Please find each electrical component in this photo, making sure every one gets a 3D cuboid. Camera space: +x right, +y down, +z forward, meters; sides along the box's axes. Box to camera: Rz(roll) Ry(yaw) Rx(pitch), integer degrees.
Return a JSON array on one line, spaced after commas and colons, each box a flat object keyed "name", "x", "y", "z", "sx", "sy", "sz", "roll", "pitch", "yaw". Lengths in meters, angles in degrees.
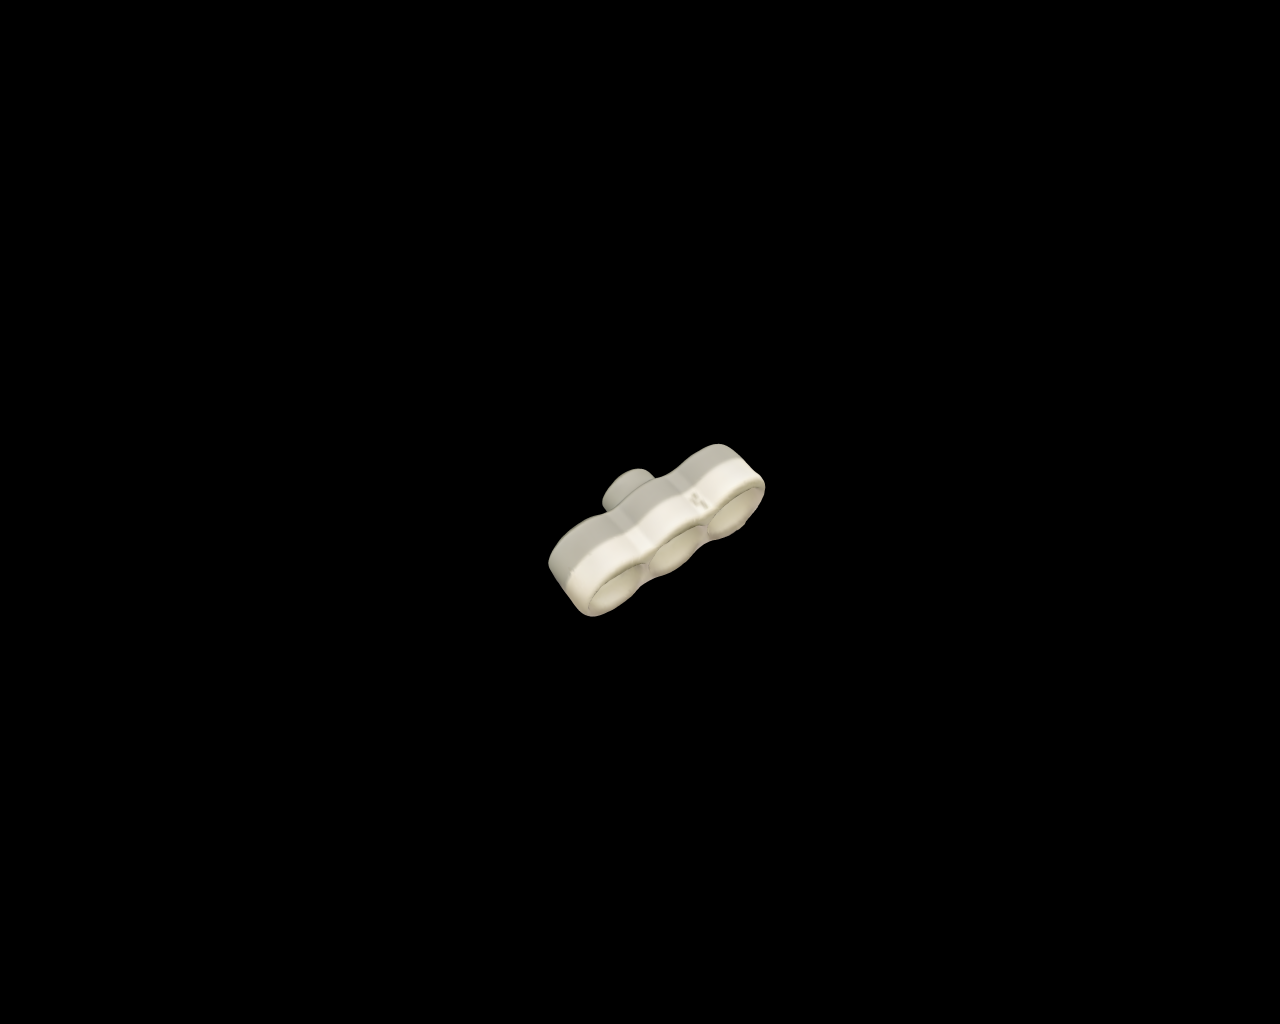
[{"name": "electrical component", "x": 0.001, "y": -0.003, "z": 0.650, "sx": 0.138, "sy": 0.074, "sz": 0.052, "roll": -32, "pitch": -26, "yaw": -18}]
